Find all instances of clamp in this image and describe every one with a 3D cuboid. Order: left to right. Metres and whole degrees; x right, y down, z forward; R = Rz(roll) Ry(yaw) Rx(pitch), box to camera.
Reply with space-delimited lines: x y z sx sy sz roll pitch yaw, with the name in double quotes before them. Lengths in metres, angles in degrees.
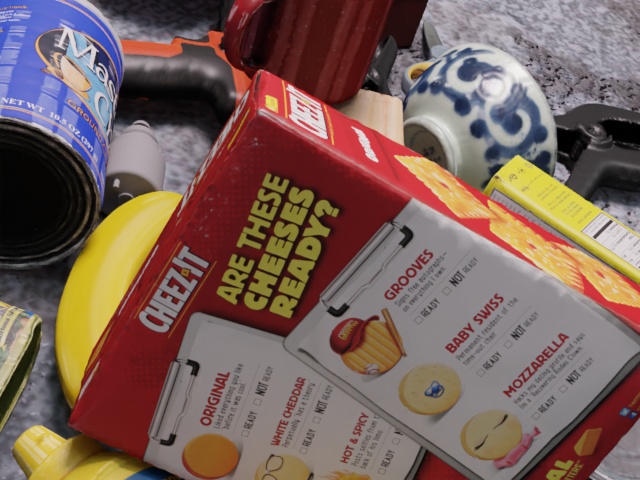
"clamp" 0.017 -0.120 0.776 0.120 0.039 0.171 25 37 -27
"clamp" 0.197 -0.076 0.831 0.209 0.036 0.165 -14 49 -33

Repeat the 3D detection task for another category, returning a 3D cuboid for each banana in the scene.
"banana" -0.104 0.028 0.568 0.070 0.037 0.197 -6 38 19

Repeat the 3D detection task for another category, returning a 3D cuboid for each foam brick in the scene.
"foam brick" 0.041 -0.192 0.882 0.078 0.051 0.053 -9 49 -31

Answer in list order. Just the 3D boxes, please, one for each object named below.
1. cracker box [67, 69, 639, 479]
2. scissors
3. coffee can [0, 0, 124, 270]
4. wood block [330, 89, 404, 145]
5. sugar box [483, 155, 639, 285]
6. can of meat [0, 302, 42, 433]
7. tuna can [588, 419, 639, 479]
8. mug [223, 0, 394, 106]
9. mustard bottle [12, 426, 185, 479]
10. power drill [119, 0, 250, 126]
"cracker box" 0.024 0.050 0.474 0.213 0.164 0.072 28 20 -14
"scissors" 0.114 -0.139 0.851 0.096 0.016 0.201 17 28 7
"coffee can" -0.169 -0.067 0.607 0.102 0.103 0.140 11 40 -13
"wood block" -0.005 0.001 0.613 0.090 0.091 0.206 13 40 -8
"sugar box" 0.165 0.036 0.647 0.176 0.093 0.048 36 41 16
"can of meat" -0.185 0.064 0.491 0.084 0.058 0.102 21 40 -4
"tuna can" 0.167 0.109 0.591 0.086 0.034 0.086 2 56 -3
"mug" -0.010 -0.129 0.621 0.093 0.082 0.117 39 43 22
"mustard bottle" -0.060 0.145 0.451 0.192 0.058 0.096 37 36 19
"power drill" -0.110 -0.138 0.751 0.187 0.057 0.184 5 37 -17
